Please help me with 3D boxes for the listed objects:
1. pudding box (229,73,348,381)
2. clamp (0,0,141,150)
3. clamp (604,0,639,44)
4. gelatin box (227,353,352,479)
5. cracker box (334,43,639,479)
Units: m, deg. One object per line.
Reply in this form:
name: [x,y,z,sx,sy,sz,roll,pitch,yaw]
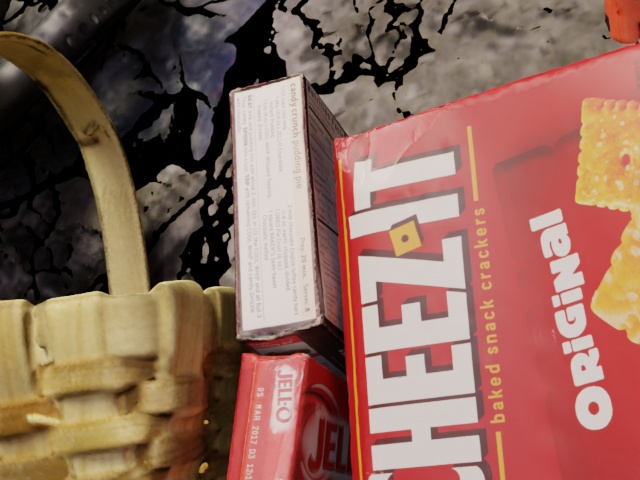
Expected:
pudding box: [-0.003,0.001,0.448,0.039,0.090,0.113,-15,62,18]
clamp: [-0.163,-0.076,0.568,0.209,0.036,0.165,-52,13,-23]
clamp: [0.162,-0.137,0.429,0.171,0.039,0.120,-32,32,-19]
gelatin box: [-0.002,0.090,0.407,0.030,0.089,0.073,-3,66,24]
cracker box: [0.109,0.021,0.356,0.214,0.072,0.164,-14,71,34]
